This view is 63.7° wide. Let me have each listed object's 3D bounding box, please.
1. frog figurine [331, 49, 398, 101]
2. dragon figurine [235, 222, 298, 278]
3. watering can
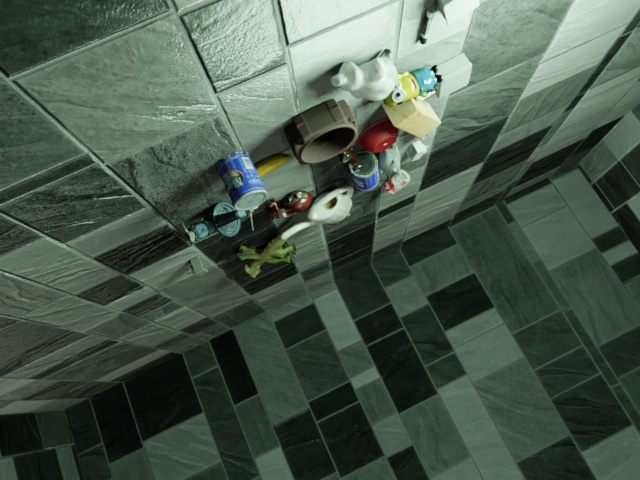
[{"bbox_3d":[0.116,-0.410,1.319,0.161,0.122,0.136,-28,-174,-36],"label":"frog figurine"},{"bbox_3d":[-0.240,0.044,2.212,0.244,0.124,0.401,-10,149,-21],"label":"dragon figurine"},{"bbox_3d":[0.006,-0.105,2.079,0.345,0.105,0.223,-38,161,15],"label":"watering can"}]
